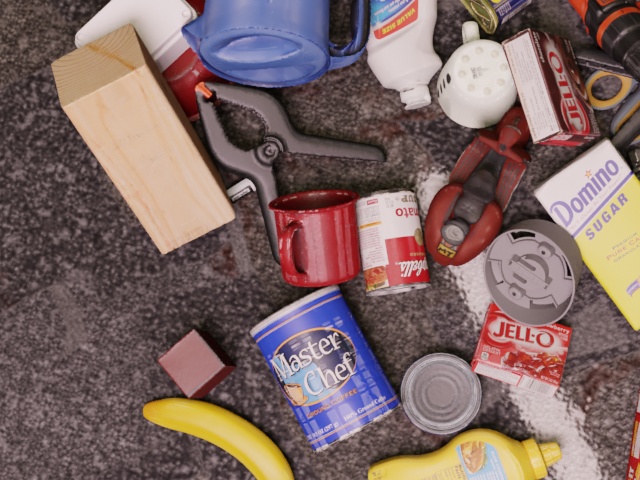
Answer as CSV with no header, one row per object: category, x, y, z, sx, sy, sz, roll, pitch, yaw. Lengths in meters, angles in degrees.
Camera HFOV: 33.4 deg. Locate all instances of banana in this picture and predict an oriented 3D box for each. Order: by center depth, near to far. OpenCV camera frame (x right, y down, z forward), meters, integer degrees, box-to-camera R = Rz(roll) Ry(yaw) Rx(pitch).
banana,-0.094,0.217,1.112,0.198,0.037,0.069,39,88,8

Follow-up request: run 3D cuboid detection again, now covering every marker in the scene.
marker,-0.114,-0.037,1.152,0.121,0.020,0.020,-31,82,1

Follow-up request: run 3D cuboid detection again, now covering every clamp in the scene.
clamp,0.350,-0.151,1.099,0.171,0.039,0.120,-7,89,12
clamp,-0.056,-0.083,1.123,0.210,0.036,0.164,35,89,-10

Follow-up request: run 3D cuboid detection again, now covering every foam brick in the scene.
foam brick,-0.126,0.128,1.105,0.053,0.078,0.051,-41,81,-3

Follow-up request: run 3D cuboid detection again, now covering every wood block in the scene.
wood block,-0.173,-0.098,1.067,0.090,0.206,0.091,-27,41,1

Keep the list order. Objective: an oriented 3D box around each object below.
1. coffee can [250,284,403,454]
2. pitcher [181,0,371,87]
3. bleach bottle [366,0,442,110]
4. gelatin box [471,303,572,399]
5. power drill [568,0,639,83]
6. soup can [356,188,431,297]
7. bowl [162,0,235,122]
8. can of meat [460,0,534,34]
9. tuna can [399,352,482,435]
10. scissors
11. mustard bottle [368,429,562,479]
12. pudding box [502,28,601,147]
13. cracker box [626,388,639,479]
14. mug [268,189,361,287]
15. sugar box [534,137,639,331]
coffee can,0.006,0.130,1.080,0.103,0.103,0.140,-29,82,1
pitcher,-0.038,-0.286,1.090,0.145,0.149,0.243,-7,70,35
bleach bottle,0.086,-0.266,1.140,0.102,0.068,0.251,-13,84,10
gelatin box,0.205,0.111,1.087,0.089,0.030,0.073,19,55,6
power drill,0.363,-0.245,1.084,0.187,0.057,0.184,-20,51,-2
soup can,0.074,0.003,1.107,0.068,0.068,0.102,-9,82,4
bowl,-0.168,-0.208,1.159,0.162,0.055,0.162,-1,84,4
can of meat,0.187,-0.286,1.137,0.084,0.057,0.102,-36,82,-3
tuna can,0.124,0.158,1.101,0.086,0.033,0.086,-1,83,5
scissors,0.354,-0.195,1.132,0.096,0.016,0.202,30,87,8
mustard bottle,0.151,0.244,1.077,0.191,0.058,0.096,-20,84,3
pudding box,0.234,-0.151,1.075,0.039,0.089,0.113,-25,77,36
cracker box,0.418,0.217,1.051,0.214,0.072,0.164,9,85,5
mug,-0.007,0.001,1.070,0.093,0.117,0.081,1,106,25
sugar box,0.305,-0.007,1.080,0.093,0.048,0.176,-37,90,16
